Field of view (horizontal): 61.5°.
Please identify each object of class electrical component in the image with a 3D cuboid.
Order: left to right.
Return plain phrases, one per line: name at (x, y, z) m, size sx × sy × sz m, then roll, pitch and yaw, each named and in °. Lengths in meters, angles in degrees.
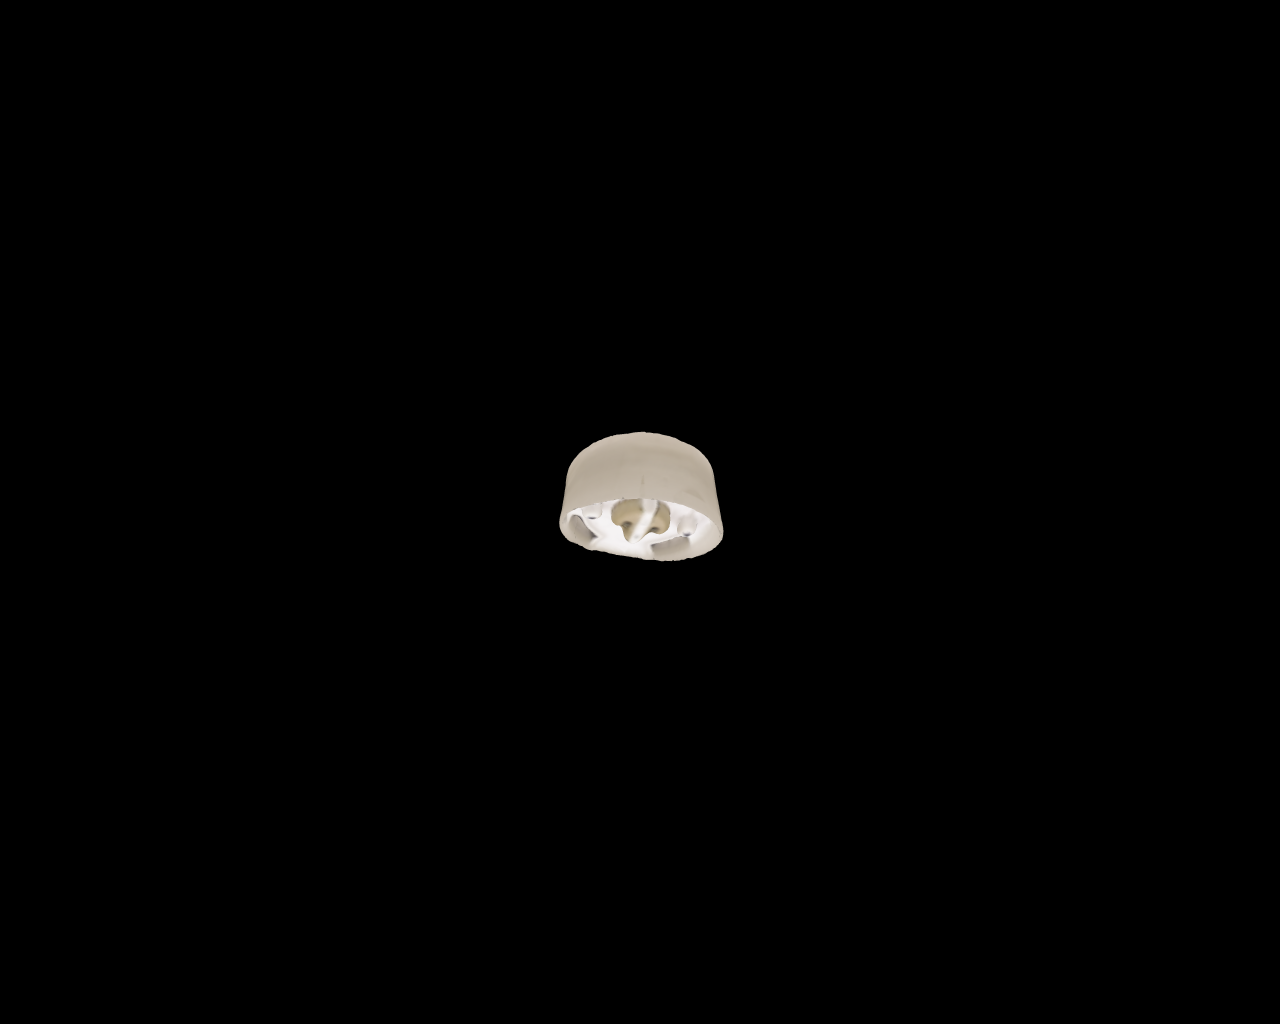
electrical component at (0.001, -0.003, 0.650) m, size 0.099 × 0.064 × 0.099 m, roll 0°, pitch -35°, yaw 0°
